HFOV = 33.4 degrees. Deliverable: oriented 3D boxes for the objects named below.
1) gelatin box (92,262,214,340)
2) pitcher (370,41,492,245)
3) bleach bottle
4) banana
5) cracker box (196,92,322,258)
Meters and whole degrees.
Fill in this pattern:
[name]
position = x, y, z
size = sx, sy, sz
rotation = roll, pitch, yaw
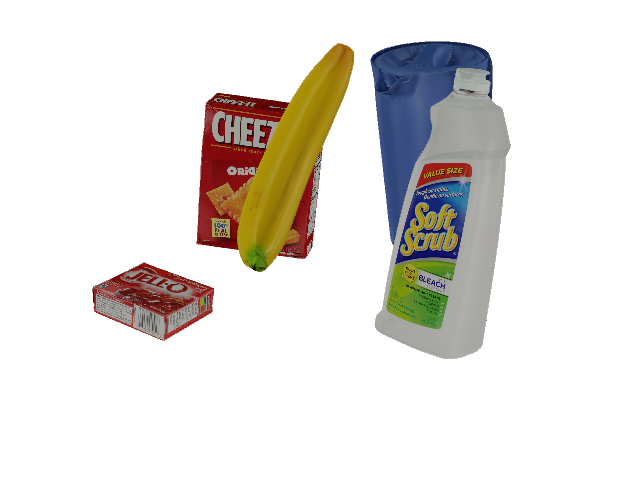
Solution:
[gelatin box]
position = -0.157, 0.055, 1.000
size = 0.089, 0.030, 0.073
rotation = 19, 27, 28
[pitcher]
position = 0.139, -0.110, 1.264
size = 0.149, 0.243, 0.145
rotation = -4, 25, 1
[bleach bottle]
position = 0.112, -0.027, 0.947
size = 0.103, 0.251, 0.067
rotation = 21, 23, 40
[banana]
position = -0.020, -0.053, 0.778
size = 0.037, 0.197, 0.070
rotation = 30, -27, -23
[cracker box]
position = -0.086, -0.090, 1.520
size = 0.164, 0.214, 0.072
rotation = 9, 21, 7
